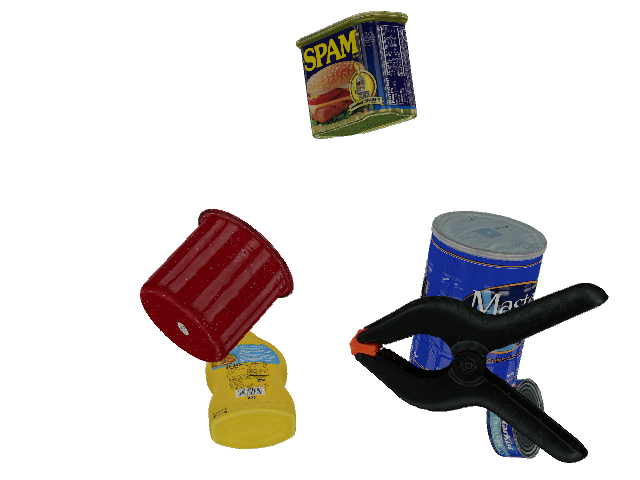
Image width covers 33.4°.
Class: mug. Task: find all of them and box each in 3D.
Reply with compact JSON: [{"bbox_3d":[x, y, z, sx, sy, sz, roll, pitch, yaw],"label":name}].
[{"bbox_3d":[-0.089,0.036,0.812,0.117,0.093,0.081,7,48,49],"label":"mug"}]

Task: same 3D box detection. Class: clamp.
[{"bbox_3d":[0.107,0.090,0.719,0.172,0.120,0.039,-2,1,16],"label":"clamp"}]

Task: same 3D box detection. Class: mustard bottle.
[{"bbox_3d":[-0.086,0.162,1.247,0.096,0.058,0.191,-5,29,-6],"label":"mustard bottle"}]

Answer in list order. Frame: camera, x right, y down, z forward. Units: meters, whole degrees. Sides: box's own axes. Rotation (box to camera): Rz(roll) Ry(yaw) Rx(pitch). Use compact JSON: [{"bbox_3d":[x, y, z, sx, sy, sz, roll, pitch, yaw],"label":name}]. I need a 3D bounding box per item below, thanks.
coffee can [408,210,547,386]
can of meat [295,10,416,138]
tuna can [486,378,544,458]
[{"bbox_3d":[0.142,0.056,0.974,0.103,0.140,0.103,7,21,-3],"label":"coffee can"},{"bbox_3d":[0.030,-0.135,0.886,0.057,0.084,0.102,-5,-4,-40],"label":"can of meat"},{"bbox_3d":[0.212,0.193,1.161,0.034,0.086,0.086,-5,-3,33],"label":"tuna can"}]
